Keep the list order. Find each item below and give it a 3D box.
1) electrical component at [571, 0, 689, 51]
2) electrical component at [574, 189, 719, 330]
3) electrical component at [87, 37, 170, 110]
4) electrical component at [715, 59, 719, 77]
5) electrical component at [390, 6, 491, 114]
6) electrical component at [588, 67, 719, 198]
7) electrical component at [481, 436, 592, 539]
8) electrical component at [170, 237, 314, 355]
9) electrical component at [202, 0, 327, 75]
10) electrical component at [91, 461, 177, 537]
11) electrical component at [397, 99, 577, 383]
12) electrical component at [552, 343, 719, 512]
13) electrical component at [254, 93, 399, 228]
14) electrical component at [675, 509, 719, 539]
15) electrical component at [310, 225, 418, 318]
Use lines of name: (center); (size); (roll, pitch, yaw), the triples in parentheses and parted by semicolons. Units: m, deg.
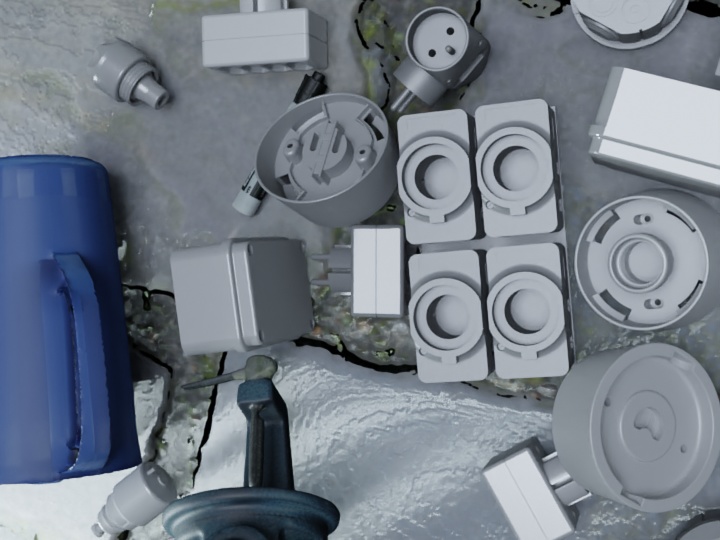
electrical component: (0.181, -0.192, 0.725); (0.080, 0.051, 0.080); (1, 92, 16)
electrical component: (0.199, -0.006, 0.732); (0.099, 0.064, 0.099); (2, 95, 30)
electrical component: (-0.177, -0.148, 0.835); (0.062, 0.043, 0.043); (36, 101, 11)
electrical component: (0.267, -0.153, 0.684); (0.061, 0.096, 0.061); (17, 126, 15)
electrical component: (0.050, -0.141, 0.752); (0.043, 0.077, 0.079); (43, 103, 10)
electrical component: (0.211, -0.087, 0.706); (0.113, 0.078, 0.057); (17, 94, 15)
electrical component: (0.136, 0.148, 0.751); (0.077, 0.047, 0.065); (-30, 84, 14)
electrical component: (-0.082, 0.017, 0.776); (0.057, 0.113, 0.078); (-8, 90, 19)
electrical component: (-0.071, -0.188, 0.800); (0.083, 0.047, 0.075); (0, 92, 16)
electrical component: (-0.180, 0.184, 0.848); (0.078, 0.040, 0.040); (-38, 81, 14)
electrical component: (0.089, -0.019, 0.753); (0.105, 0.060, 0.186); (-5, 90, 16)
electrical component: (0.178, 0.102, 0.714); (0.108, 0.060, 0.108); (2, 86, -25)
electrical component: (-0.021, -0.080, 0.771); (0.099, 0.064, 0.099); (-8, 66, 19)
electrical component: (0.246, 0.202, 0.719); (0.080, 0.051, 0.080); (1, 92, 16)
electrical component: (0.000, 0.000, 0.786); (0.077, 0.047, 0.065); (1, 92, 16)
